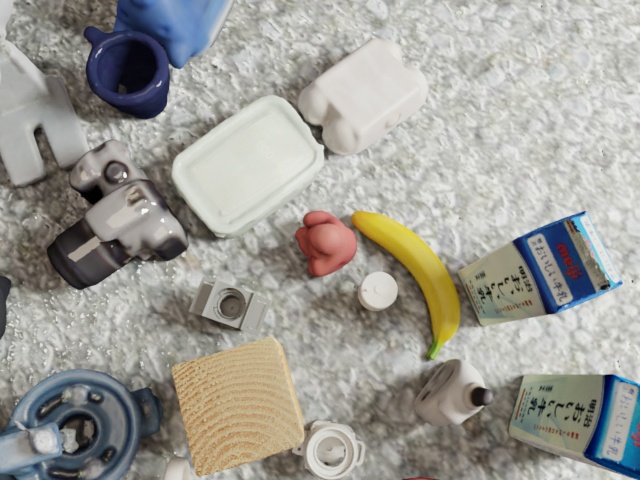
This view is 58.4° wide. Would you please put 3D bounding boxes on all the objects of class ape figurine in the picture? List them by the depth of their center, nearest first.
[{"bbox_3d":[0.006,0.002,0.648,0.076,0.092,0.078,13,77,1],"label":"ape figurine"}]

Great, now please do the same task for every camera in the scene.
[{"bbox_3d":[-0.240,-0.021,0.638,0.137,0.101,0.143,-36,81,-9],"label":"camera"}]

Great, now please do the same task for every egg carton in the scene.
[{"bbox_3d":[0.054,-0.174,0.700,0.150,0.069,0.107,-39,82,-10],"label":"egg carton"}]

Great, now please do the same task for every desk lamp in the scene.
[{"bbox_3d":[-0.353,-0.192,0.613,0.118,0.213,0.203,-25,80,-7],"label":"desk lamp"}]

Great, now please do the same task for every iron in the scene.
[{"bbox_3d":[-0.163,-0.349,0.692,0.118,0.141,0.258,21,78,3],"label":"iron"}]

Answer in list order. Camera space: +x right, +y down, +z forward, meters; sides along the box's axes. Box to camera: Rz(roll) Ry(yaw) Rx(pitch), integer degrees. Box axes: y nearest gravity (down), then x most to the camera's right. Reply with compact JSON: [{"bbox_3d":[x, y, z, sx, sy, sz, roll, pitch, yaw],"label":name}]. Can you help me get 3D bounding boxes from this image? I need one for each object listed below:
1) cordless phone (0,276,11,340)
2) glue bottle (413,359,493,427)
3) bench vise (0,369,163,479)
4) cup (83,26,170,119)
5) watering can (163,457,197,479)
[{"bbox_3d":[-0.414,0.057,0.571,0.147,0.185,0.094,8,77,0],"label":"cordless phone"},{"bbox_3d":[0.141,0.156,0.578,0.037,0.173,0.078,42,79,7],"label":"glue bottle"},{"bbox_3d":[-0.264,0.203,0.527,0.207,0.220,0.121,-34,81,-9],"label":"bench vise"},{"bbox_3d":[-0.226,-0.193,0.679,0.117,0.095,0.092,43,79,7],"label":"cup"},{"bbox_3d":[-0.141,0.297,0.525,0.101,0.194,0.173,-18,79,-6],"label":"watering can"}]
